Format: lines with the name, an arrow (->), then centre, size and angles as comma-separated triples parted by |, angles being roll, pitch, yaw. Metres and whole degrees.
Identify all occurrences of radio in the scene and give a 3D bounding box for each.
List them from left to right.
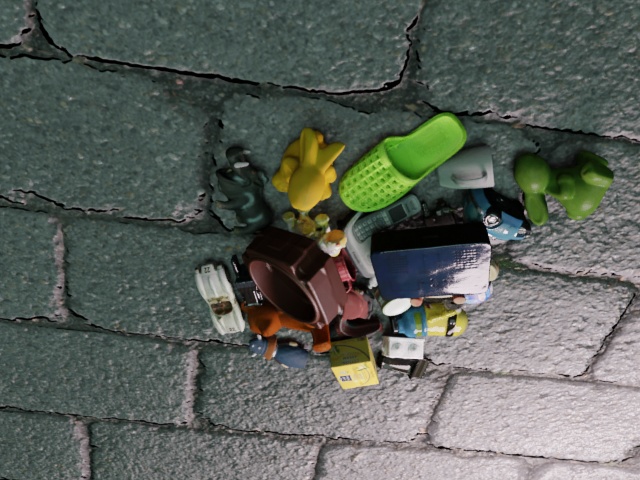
radio -> 0.222, 0.045, 1.078 | 0.230, 0.073, 0.130 | -5, 125, 13

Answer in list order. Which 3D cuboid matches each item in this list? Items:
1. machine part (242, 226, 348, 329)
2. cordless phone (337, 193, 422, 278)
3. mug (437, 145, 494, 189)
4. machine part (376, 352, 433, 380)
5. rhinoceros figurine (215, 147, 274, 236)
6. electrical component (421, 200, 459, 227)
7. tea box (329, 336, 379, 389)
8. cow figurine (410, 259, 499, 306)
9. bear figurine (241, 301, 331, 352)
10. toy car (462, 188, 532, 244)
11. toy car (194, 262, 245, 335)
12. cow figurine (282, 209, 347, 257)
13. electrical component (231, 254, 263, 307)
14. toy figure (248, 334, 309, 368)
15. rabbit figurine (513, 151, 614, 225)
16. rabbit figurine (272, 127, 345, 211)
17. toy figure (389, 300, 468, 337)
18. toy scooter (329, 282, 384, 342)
machine part -> -0.054, 0.079, 1.106 | 0.201, 0.087, 0.201 | 18, 145, 38
cordless phone -> 0.139, -0.017, 1.140 | 0.184, 0.089, 0.146 | -25, 119, 10
mug -> 0.285, -0.132, 1.057 | 0.107, 0.109, 0.080 | -6, 125, 20
machine part -> 0.212, 0.320, 1.380 | 0.139, 0.039, 0.084 | 13, 127, -11
rhinoceros figurine -> -0.154, -0.096, 1.090 | 0.112, 0.073, 0.190 | -14, 122, 10
electrical component -> 0.261, -0.039, 1.140 | 0.078, 0.045, 0.102 | -12, 123, 17
tea box -> 0.084, 0.302, 1.313 | 0.098, 0.068, 0.169 | -12, 147, 8
cow figurine -> 0.294, 0.074, 1.186 | 0.195, 0.127, 0.085 | -9, 130, 23
bear figurine -> -0.082, 0.188, 1.238 | 0.196, 0.132, 0.120 | -9, 123, 2
toy car -> 0.353, -0.043, 1.117 | 0.161, 0.109, 0.103 | 22, 132, -23
toy car -> -0.230, 0.136, 1.247 | 0.074, 0.056, 0.201 | -11, 122, 7
cow figurine -> -0.003, -0.002, 1.103 | 0.068, 0.168, 0.098 | -34, 131, -19
electrical component -> -0.161, 0.084, 1.205 | 0.048, 0.075, 0.119 | -8, 119, 6
toy figure -> -0.106, 0.276, 1.336 | 0.154, 0.064, 0.058 | 20, 158, -7
rabbit figurine -> 0.468, -0.116, 1.080 | 0.170, 0.121, 0.159 | 20, 129, 8
rabbit figurine -> -0.015, -0.125, 1.015 | 0.122, 0.173, 0.162 | 25, 123, -11
toy figure -> 0.257, 0.191, 1.272 | 0.180, 0.082, 0.089 | -11, 118, 4
toy scooter -> 0.088, 0.176, 1.266 | 0.135, 0.075, 0.183 | 1, 125, -2
